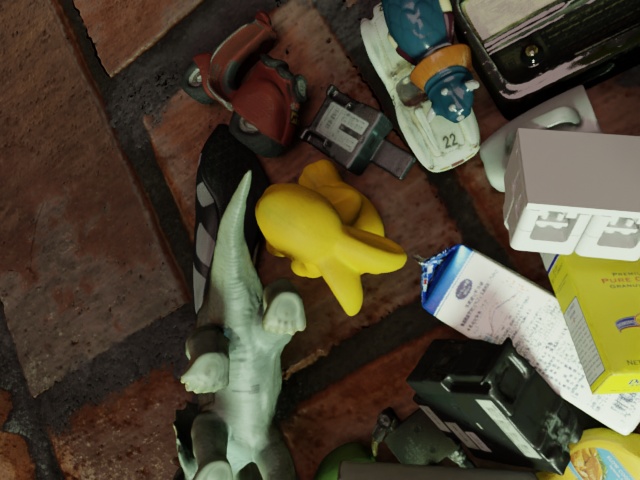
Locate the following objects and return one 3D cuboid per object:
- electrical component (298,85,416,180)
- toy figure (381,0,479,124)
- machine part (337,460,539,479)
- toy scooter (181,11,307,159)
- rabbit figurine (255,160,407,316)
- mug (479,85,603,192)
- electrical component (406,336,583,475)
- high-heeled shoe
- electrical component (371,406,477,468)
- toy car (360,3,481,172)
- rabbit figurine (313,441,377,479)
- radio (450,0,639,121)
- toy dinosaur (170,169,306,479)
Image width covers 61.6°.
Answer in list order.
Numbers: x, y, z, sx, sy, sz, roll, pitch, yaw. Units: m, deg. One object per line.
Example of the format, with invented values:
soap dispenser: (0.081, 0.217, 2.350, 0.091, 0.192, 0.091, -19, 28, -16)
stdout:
electrical component: (0.045, -0.110, 0.595, 0.119, 0.047, 0.075, 39, 102, 21)
toy figure: (0.109, -0.182, 0.512, 0.058, 0.064, 0.154, -19, 81, -25)
machine part: (0.099, 0.234, 0.460, 0.243, 0.079, 0.079, -1, 86, 7)
toy scooter: (-0.077, -0.191, 0.635, 0.184, 0.075, 0.135, 43, 101, 23)
rabbit figurine: (-0.001, -0.002, 0.540, 0.122, 0.173, 0.162, -45, 68, 9)
mug: (0.205, -0.086, 0.503, 0.107, 0.109, 0.081, -24, 77, 31)
electrical component: (0.148, 0.147, 0.493, 0.058, 0.134, 0.115, -45, 101, -27)
high-heeled shoe: (-0.122, -0.010, 0.661, 0.145, 0.086, 0.249, -50, 41, 50)
electrical component: (0.101, 0.215, 0.553, 0.078, 0.045, 0.102, -38, 75, 17)
toy car: (0.105, -0.169, 0.569, 0.073, 0.056, 0.201, -25, 78, 18)
rabbit figurine: (0.036, 0.302, 0.553, 0.159, 0.121, 0.170, -28, 63, 27)
radio: (0.253, -0.219, 0.505, 0.230, 0.073, 0.131, -25, 78, 19)
toy dinosaur: (-0.085, 0.129, 0.540, 0.131, 0.192, 0.404, 5, 99, -21)
